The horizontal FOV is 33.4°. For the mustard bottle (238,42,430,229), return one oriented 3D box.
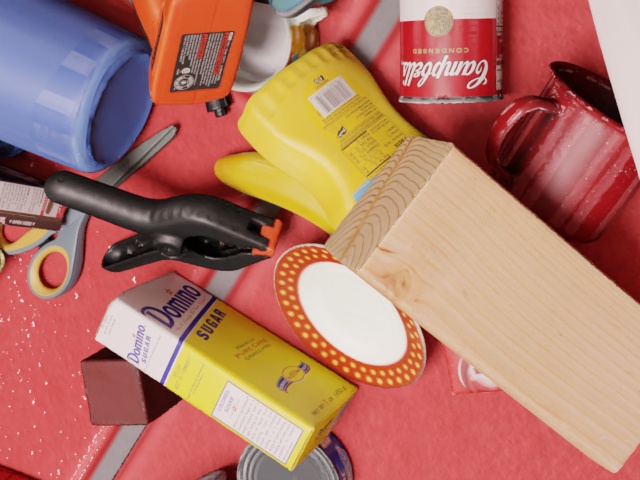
[{"bbox_3d":[0.041,-0.040,0.714,0.191,0.096,0.058,47,147,7],"label":"mustard bottle"}]

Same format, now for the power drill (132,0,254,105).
[{"bbox_3d":[-0.101,-0.195,0.690,0.185,0.057,0.188,110,143,-49],"label":"power drill"}]

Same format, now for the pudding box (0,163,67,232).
[{"bbox_3d":[-0.266,-0.043,0.831,0.114,0.089,0.039,23,97,27],"label":"pudding box"}]

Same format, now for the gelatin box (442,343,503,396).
[{"bbox_3d":[0.120,0.060,0.735,0.073,0.030,0.089,-8,98,24],"label":"gelatin box"}]

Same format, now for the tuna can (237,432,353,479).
[{"bbox_3d":[-0.018,0.182,0.817,0.086,0.033,0.086,5,103,22],"label":"tuna can"}]

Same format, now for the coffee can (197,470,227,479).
[{"bbox_3d":[-0.083,0.265,0.824,0.103,0.102,0.140,-32,88,25],"label":"coffee can"}]

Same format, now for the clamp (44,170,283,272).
[{"bbox_3d":[-0.110,-0.002,0.794,0.171,0.120,0.039,11,67,12],"label":"clamp"}]

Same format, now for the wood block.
[{"bbox_3d":[0.115,0.038,0.648,0.206,0.090,0.091,38,90,-15],"label":"wood block"}]

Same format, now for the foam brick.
[{"bbox_3d":[-0.141,0.107,0.828,0.051,0.078,0.053,-4,100,21],"label":"foam brick"}]

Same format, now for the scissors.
[{"bbox_3d":[-0.181,-0.015,0.852,0.202,0.016,0.096,-18,92,26],"label":"scissors"}]

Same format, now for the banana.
[{"bbox_3d":[0.008,-0.010,0.763,0.198,0.037,0.070,43,113,9],"label":"banana"}]

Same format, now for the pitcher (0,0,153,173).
[{"bbox_3d":[-0.250,-0.135,0.804,0.243,0.149,0.145,25,89,13],"label":"pitcher"}]

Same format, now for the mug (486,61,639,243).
[{"bbox_3d":[0.151,-0.054,0.657,0.082,0.117,0.093,-59,39,26],"label":"mug"}]

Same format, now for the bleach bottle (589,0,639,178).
[{"bbox_3d":[0.204,-0.108,0.607,0.068,0.102,0.251,-38,54,44],"label":"bleach bottle"}]

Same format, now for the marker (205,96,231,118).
[{"bbox_3d":[-0.090,-0.149,0.785,0.020,0.020,0.121,-15,95,24],"label":"marker"}]

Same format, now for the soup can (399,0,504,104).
[{"bbox_3d":[0.084,-0.141,0.688,0.069,0.068,0.102,3,101,22],"label":"soup can"}]

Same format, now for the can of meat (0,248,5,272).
[{"bbox_3d":[-0.321,0.015,0.888,0.102,0.057,0.084,50,128,8],"label":"can of meat"}]

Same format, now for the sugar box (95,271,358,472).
[{"bbox_3d":[-0.067,0.091,0.786,0.176,0.093,0.048,33,111,13],"label":"sugar box"}]

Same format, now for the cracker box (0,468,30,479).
[{"bbox_3d":[-0.249,0.300,0.919,0.214,0.072,0.164,18,106,19],"label":"cracker box"}]
